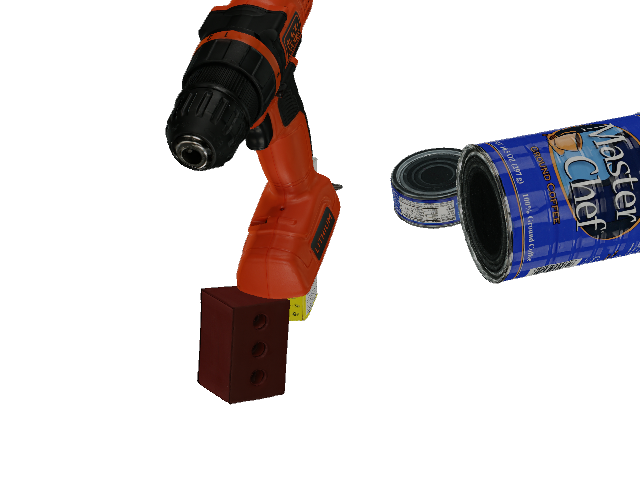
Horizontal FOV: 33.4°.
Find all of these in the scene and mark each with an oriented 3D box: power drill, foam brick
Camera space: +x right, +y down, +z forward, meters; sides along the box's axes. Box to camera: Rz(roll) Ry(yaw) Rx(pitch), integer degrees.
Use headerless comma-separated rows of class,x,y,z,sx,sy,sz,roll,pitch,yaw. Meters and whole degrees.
power drill,-0.036,-0.054,0.662,0.057,0.187,0.184,6,43,16
foam brick,-0.060,0.078,0.822,0.052,0.078,0.051,-5,14,-34

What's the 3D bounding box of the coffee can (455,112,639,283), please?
coffee can,0.182,-0.032,0.776,0.140,0.103,0.103,-11,2,-9

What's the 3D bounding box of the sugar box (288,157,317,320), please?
sugar box,-0.030,-0.003,1.253,0.048,0.176,0.093,1,19,9

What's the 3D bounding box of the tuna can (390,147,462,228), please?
tuna can,0.107,-0.049,0.973,0.086,0.034,0.086,-8,35,6
